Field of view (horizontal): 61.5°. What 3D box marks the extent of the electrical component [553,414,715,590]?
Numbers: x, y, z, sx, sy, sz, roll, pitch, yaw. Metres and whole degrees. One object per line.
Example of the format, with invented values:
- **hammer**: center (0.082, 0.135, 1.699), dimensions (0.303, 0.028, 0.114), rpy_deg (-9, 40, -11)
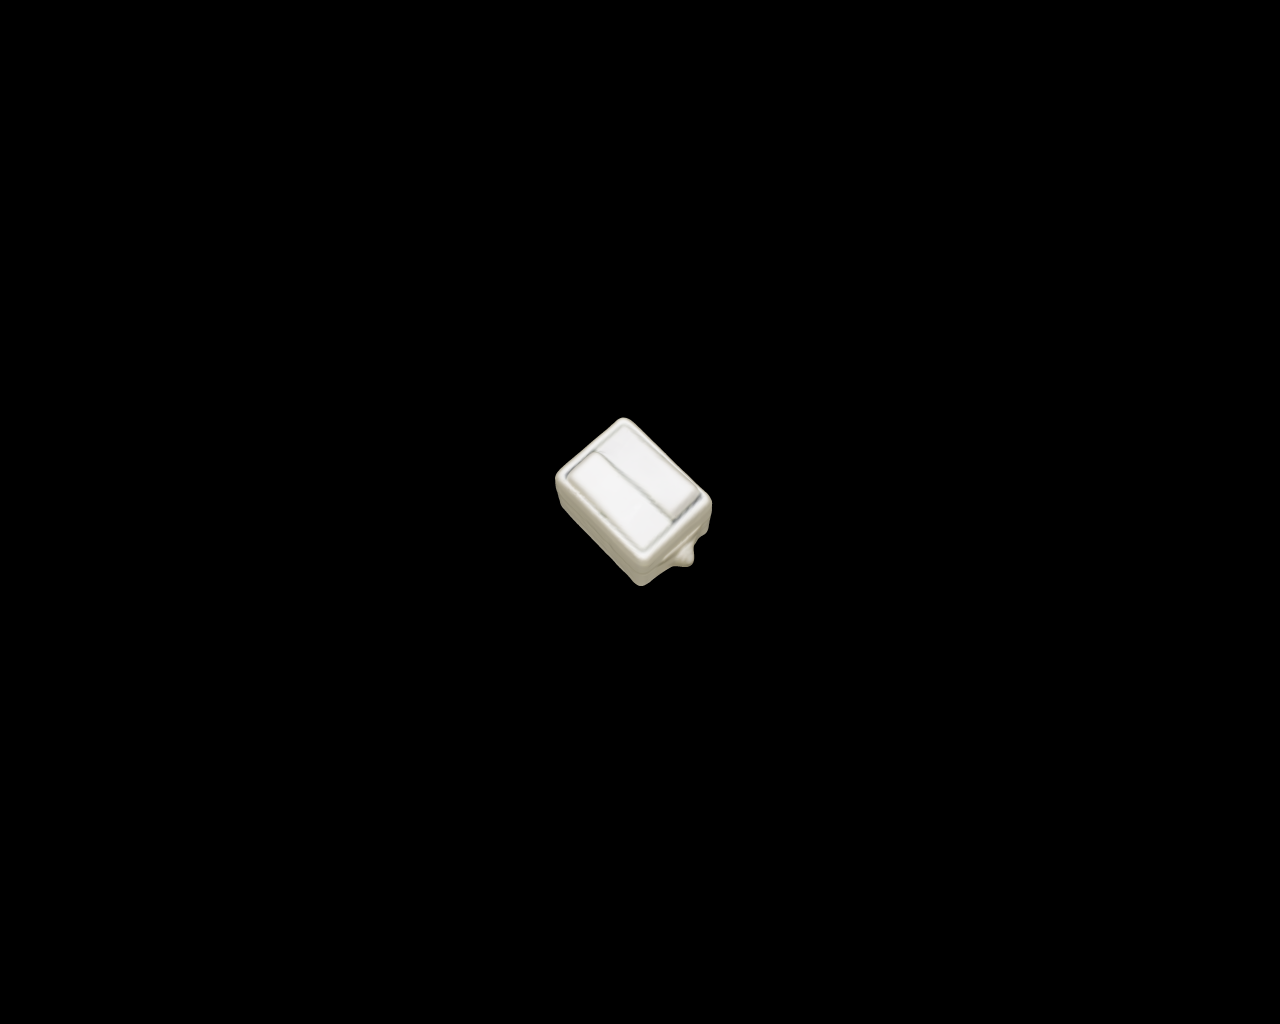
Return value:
- **electrical component**: center (0.001, -0.003, 0.650), dimensions (0.062, 0.096, 0.061), rpy_deg (-41, -15, -14)
